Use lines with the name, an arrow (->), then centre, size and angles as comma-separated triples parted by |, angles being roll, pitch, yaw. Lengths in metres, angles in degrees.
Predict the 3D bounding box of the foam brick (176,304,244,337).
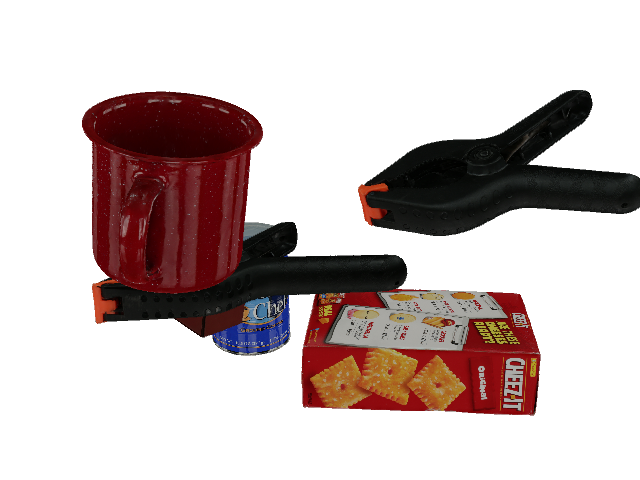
foam brick -> -0.113, 0.044, 0.978 | 0.078, 0.051, 0.052 | 29, 32, 35

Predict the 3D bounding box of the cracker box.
cracker box -> 0.094, 0.105, 1.036 | 0.214, 0.072, 0.164 | 2, 17, 4

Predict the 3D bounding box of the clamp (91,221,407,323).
clamp -> -0.055, 0.026, 0.754 | 0.209, 0.036, 0.165 | -14, 16, -36

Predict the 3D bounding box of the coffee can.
coffee can -> -0.091, 0.061, 1.362 | 0.103, 0.140, 0.103 | -1, 25, 0

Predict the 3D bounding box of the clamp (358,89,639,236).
clamp -> 0.113, -0.036, 0.663 | 0.171, 0.039, 0.120 | -21, 32, -2

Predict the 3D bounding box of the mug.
mug -> -0.081, -0.019, 0.559 | 0.093, 0.081, 0.117 | 8, 28, 2
